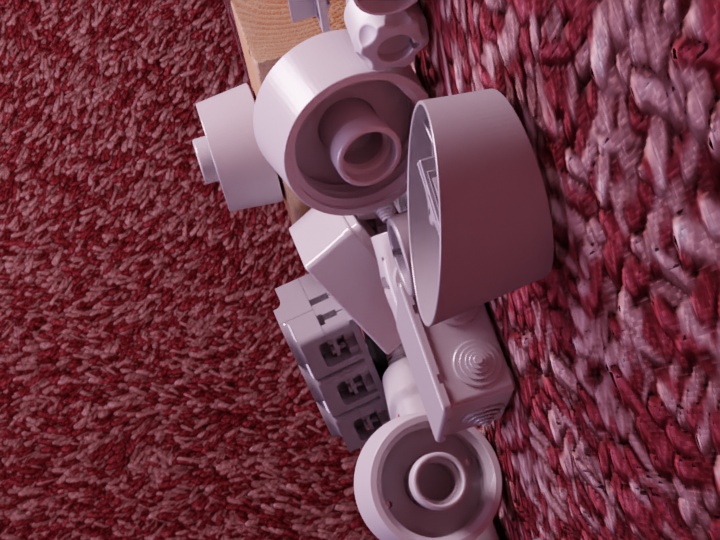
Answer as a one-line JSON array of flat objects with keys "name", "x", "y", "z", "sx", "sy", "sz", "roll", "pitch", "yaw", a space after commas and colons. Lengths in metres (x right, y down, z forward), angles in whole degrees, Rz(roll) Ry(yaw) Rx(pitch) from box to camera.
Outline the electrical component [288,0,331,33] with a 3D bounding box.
[{"name": "electrical component", "x": -0.022, "y": -0.196, "z": 0.688, "sx": 0.042, "sy": 0.064, "sz": 0.081, "roll": 79, "pitch": 172, "yaw": -55}]

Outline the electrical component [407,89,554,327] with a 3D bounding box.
[{"name": "electrical component", "x": 0.047, "y": -0.031, "z": 0.488, "sx": 0.099, "sy": 0.064, "sz": 0.099, "roll": 163, "pitch": 90, "yaw": -85}]

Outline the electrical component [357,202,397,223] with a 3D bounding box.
[{"name": "electrical component", "x": 0.010, "y": -0.074, "z": 0.842, "sx": 0.043, "sy": 0.043, "sz": 0.081, "roll": 87, "pitch": 166, "yaw": -68}]

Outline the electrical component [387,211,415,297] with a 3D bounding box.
[{"name": "electrical component", "x": 0.045, "y": -0.014, "z": 0.643, "sx": 0.055, "sy": 0.047, "sz": 0.055, "roll": 163, "pitch": 90, "yaw": -85}]

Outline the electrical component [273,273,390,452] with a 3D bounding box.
[{"name": "electrical component", "x": -0.024, "y": 0.085, "z": 0.994, "sx": 0.089, "sy": 0.062, "sz": 0.150, "roll": -119, "pitch": 6, "yaw": -52}]

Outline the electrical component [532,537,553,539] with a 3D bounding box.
[{"name": "electrical component", "x": 0.113, "y": 0.222, "z": 0.620, "sx": 0.109, "sy": 0.056, "sz": 0.108, "roll": 143, "pitch": 111, "yaw": -84}]

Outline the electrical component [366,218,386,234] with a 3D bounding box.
[{"name": "electrical component", "x": -0.012, "y": -0.057, "z": 1.049, "sx": 0.089, "sy": 0.056, "sz": 0.050, "roll": -118, "pitch": 12, "yaw": -64}]

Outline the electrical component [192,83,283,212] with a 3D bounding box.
[{"name": "electrical component", "x": -0.112, "y": -0.103, "z": 0.942, "sx": 0.108, "sy": 0.060, "sz": 0.108, "roll": 163, "pitch": 90, "yaw": -84}]

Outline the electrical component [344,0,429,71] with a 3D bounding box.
[{"name": "electrical component", "x": 0.011, "y": -0.147, "z": 0.609, "sx": 0.043, "sy": 0.043, "sz": 0.062, "roll": 83, "pitch": 170, "yaw": -60}]

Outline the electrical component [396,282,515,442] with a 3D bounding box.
[{"name": "electrical component", "x": 0.060, "y": 0.054, "z": 0.692, "sx": 0.099, "sy": 0.048, "sz": 0.099, "roll": 87, "pitch": 165, "yaw": -69}]

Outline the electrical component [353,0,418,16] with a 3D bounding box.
[{"name": "electrical component", "x": 0.005, "y": -0.180, "z": 0.573, "sx": 0.043, "sy": 0.043, "sz": 0.081, "roll": 84, "pitch": 168, "yaw": -62}]

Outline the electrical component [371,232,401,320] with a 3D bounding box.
[{"name": "electrical component", "x": 0.041, "y": 0.006, "z": 0.766, "sx": 0.079, "sy": 0.043, "sz": 0.077, "roll": 157, "pitch": 96, "yaw": -85}]

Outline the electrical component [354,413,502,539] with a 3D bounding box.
[{"name": "electrical component", "x": 0.053, "y": 0.157, "z": 0.794, "sx": 0.060, "sy": 0.108, "sz": 0.108, "roll": 122, "pitch": 131, "yaw": -75}]

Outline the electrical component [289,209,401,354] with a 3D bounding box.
[{"name": "electrical component", "x": 0.000, "y": 0.000, "z": 0.893, "sx": 0.108, "sy": 0.056, "sz": 0.108, "roll": 47, "pitch": -175, "yaw": -22}]

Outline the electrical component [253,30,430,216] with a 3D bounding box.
[{"name": "electrical component", "x": -0.005, "y": -0.083, "z": 0.651, "sx": 0.060, "sy": 0.108, "sz": 0.108, "roll": -121, "pitch": 14, "yaw": -47}]
